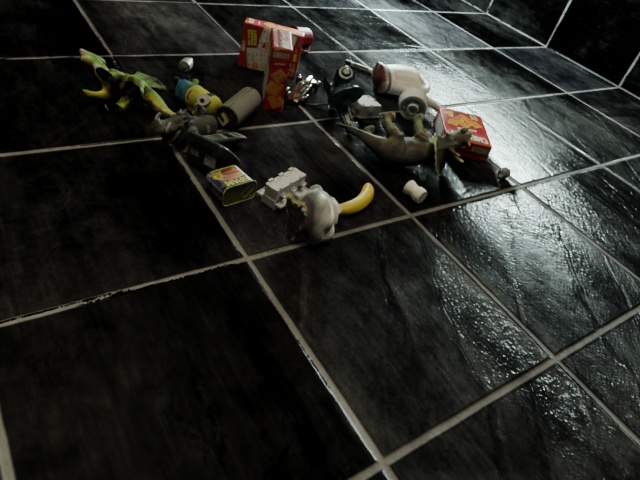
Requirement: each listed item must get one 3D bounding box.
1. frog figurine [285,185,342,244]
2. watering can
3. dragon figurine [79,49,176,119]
[{"bbox_3d":[0.004,-0.062,1.230,0.160,0.121,0.139,-6,76,-38],"label":"frog figurine"},{"bbox_3d":[0.327,-0.589,1.967,0.224,0.101,0.356,0,43,-18],"label":"watering can"},{"bbox_3d":[-0.531,-0.450,1.512,0.410,0.120,0.248,25,31,-4],"label":"dragon figurine"}]
